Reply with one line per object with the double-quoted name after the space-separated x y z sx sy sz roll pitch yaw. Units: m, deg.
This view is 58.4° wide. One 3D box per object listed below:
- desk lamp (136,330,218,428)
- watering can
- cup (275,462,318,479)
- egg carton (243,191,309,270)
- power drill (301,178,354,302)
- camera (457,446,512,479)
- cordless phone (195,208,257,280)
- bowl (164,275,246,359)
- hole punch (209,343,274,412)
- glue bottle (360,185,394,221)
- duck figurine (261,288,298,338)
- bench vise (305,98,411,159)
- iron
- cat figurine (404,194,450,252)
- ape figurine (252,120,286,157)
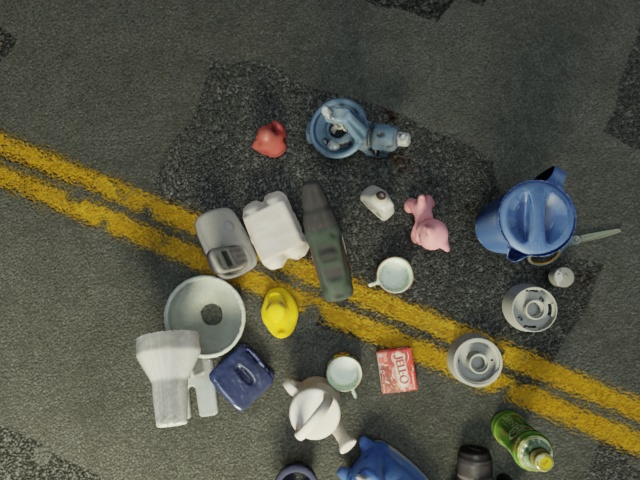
-0.271 0.267 1.107 0.118 0.213 0.203 -9 87 1 "desk lamp"
-0.002 0.336 1.107 0.173 0.194 0.101 22 88 3 "watering can"
-0.053 0.496 1.152 0.091 0.095 0.118 40 89 3 "cup"
-0.094 -0.019 1.186 0.107 0.069 0.150 -26 87 0 "egg carton"
0.010 0.004 1.113 0.075 0.208 0.230 -16 87 1 "power drill"
0.327 0.489 1.139 0.143 0.101 0.137 -1 88 2 "camera"
-0.197 0.006 1.130 0.094 0.185 0.147 -29 87 0 "cordless phone"
-0.230 0.155 1.180 0.167 0.075 0.167 0 88 2 "bowl"
-0.158 0.276 1.165 0.101 0.091 0.108 -43 87 0 "hole punch"
0.117 -0.079 1.131 0.037 0.173 0.078 -44 87 0 "glue bottle"
-0.085 0.151 1.171 0.077 0.086 0.105 -8 87 1 "duck figurine"
0.072 -0.228 1.115 0.207 0.220 0.121 -9 87 1 "bench vise"
0.163 0.508 1.123 0.258 0.141 0.119 35 89 3 "iron"
0.217 -0.033 1.154 0.067 0.118 0.128 -14 87 1 "cat figurine"
-0.106 -0.211 1.183 0.078 0.092 0.076 -26 87 1 "ape figurine"
